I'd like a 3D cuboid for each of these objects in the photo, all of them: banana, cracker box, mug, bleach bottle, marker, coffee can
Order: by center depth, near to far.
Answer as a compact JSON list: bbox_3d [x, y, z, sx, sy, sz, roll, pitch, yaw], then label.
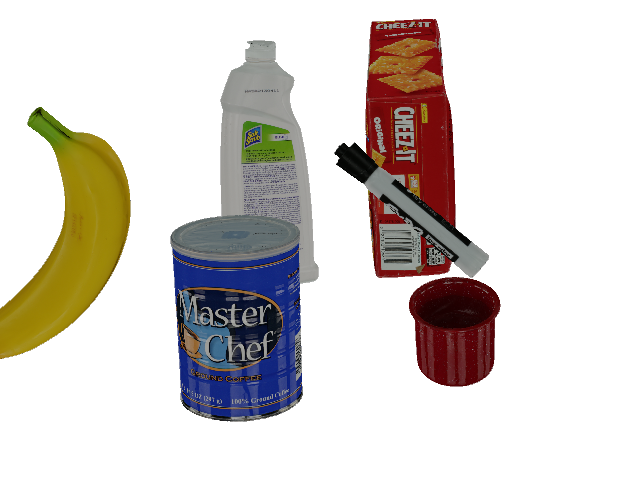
[{"bbox_3d":[-0.154,0.006,0.633,0.069,0.198,0.037,19,36,-9],"label":"banana"},{"bbox_3d":[0.058,-0.022,0.694,0.121,0.020,0.020,41,3,3],"label":"marker"},{"bbox_3d":[-0.066,0.060,0.863,0.103,0.140,0.103,-1,17,0],"label":"coffee can"},{"bbox_3d":[0.080,-0.089,0.950,0.072,0.164,0.213,-2,27,6],"label":"cracker box"},{"bbox_3d":[-0.053,-0.080,1.109,0.102,0.251,0.068,-5,16,-21],"label":"bleach bottle"},{"bbox_3d":[0.146,0.091,1.119,0.093,0.081,0.117,12,37,26],"label":"mug"}]
